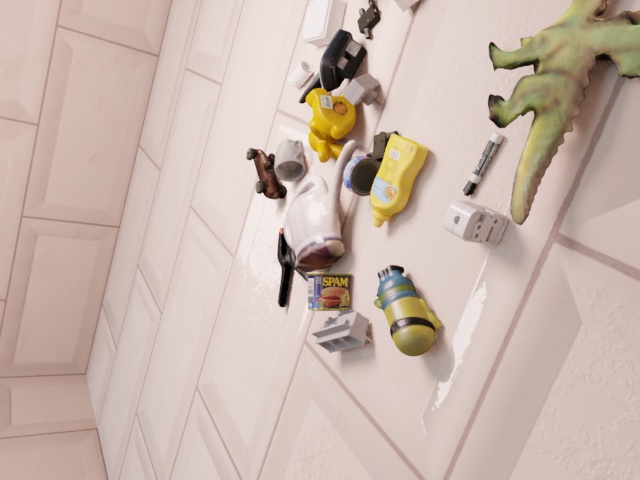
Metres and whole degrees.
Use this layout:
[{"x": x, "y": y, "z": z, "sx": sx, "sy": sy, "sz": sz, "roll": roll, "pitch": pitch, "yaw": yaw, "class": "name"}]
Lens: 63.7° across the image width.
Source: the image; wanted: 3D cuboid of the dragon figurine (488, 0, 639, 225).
[{"x": 0.377, "y": -0.233, "z": 0.728, "sx": 0.122, "sy": 0.414, "sz": 0.241, "roll": 10, "pitch": -13, "yaw": -42, "class": "dragon figurine"}]

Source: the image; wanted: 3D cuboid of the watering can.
[{"x": 0.004, "y": -0.061, "z": 1.208, "sx": 0.104, "sy": 0.229, "sz": 0.341, "roll": 5, "pitch": -31, "yaw": -31, "class": "watering can"}]
